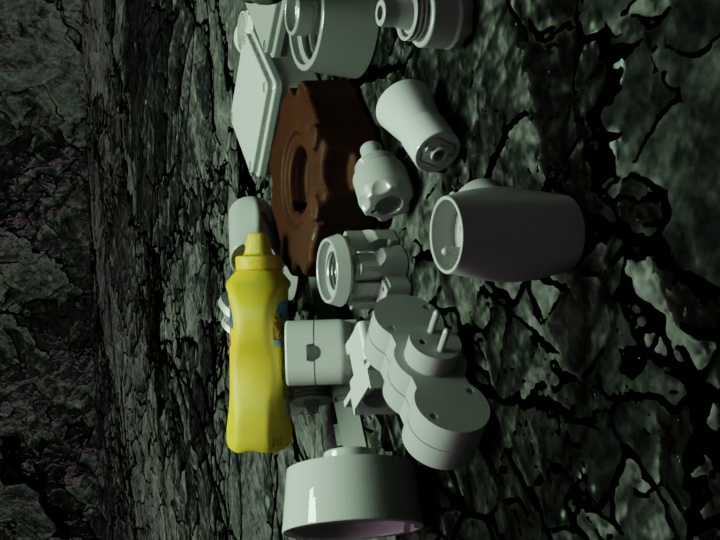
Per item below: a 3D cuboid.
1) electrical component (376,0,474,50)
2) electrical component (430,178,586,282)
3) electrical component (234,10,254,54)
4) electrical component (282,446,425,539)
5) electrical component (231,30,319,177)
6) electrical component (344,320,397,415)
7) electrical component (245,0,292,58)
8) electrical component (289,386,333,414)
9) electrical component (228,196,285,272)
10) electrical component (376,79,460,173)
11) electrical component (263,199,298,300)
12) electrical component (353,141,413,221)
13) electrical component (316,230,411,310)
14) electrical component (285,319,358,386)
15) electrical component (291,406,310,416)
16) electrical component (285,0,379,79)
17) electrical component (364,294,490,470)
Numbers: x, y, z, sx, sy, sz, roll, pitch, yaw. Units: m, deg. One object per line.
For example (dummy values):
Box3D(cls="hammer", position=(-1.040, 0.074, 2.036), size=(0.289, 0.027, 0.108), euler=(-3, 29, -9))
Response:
Box3D(cls="electrical component", position=(0.042, -0.172, 0.726), size=(0.043, 0.062, 0.043), euler=(179, 90, -69))
Box3D(cls="electrical component", position=(0.077, -0.029, 0.622), size=(0.079, 0.077, 0.043), euler=(-125, 39, -56))
Box3D(cls="electrical component", position=(-0.103, -0.231, 1.130), size=(0.077, 0.044, 0.079), euler=(-175, 84, -69))
Box3D(cls="electrical component", position=(-0.006, 0.169, 0.823), size=(0.108, 0.108, 0.060), euler=(131, 139, -61))
Box3D(cls="electrical component", position=(-0.085, -0.166, 1.072), size=(0.108, 0.056, 0.108), euler=(-114, 30, -45))
Box3D(cls="electrical component", position=(0.016, 0.075, 0.843), size=(0.081, 0.042, 0.063), euler=(118, 146, -51))
Box3D(cls="electrical component", position=(-0.065, -0.272, 1.010), size=(0.108, 0.056, 0.108), euler=(-111, 28, -42))
Box3D(cls="electrical component", position=(-0.051, 0.097, 1.017), size=(0.043, 0.043, 0.081), euler=(122, 141, -56))
Box3D(cls="electrical component", position=(-0.094, -0.019, 1.028), size=(0.079, 0.043, 0.077), euler=(55, -166, -34))
Box3D(cls="electrical component", position=(0.043, -0.099, 0.760), size=(0.065, 0.044, 0.044), euler=(-119, 34, -42))
Box3D(cls="electrical component", position=(-0.092, -0.023, 1.110), size=(0.099, 0.064, 0.099), euler=(-168, 90, -80))
Box3D(cls="electrical component", position=(0.015, -0.072, 0.831), size=(0.043, 0.043, 0.062), euler=(112, 150, -47))
Box3D(cls="electrical component", position=(0.000, 0.000, 0.857), size=(0.078, 0.057, 0.058), euler=(-115, 31, -46))
Box3D(cls="electrical component", position=(-0.030, 0.070, 0.916), size=(0.095, 0.059, 0.053), euler=(77, -169, -85))
Box3D(cls="electrical component", position=(-0.087, 0.098, 1.087), size=(0.096, 0.062, 0.061), euler=(-125, 39, -56))
Box3D(cls="electrical component", position=(-0.030, -0.218, 0.916), size=(0.108, 0.060, 0.108), euler=(179, 90, -69))
Box3D(cls="electrical component", position=(0.048, 0.062, 0.741), size=(0.138, 0.052, 0.073), euler=(-116, 31, -46))
